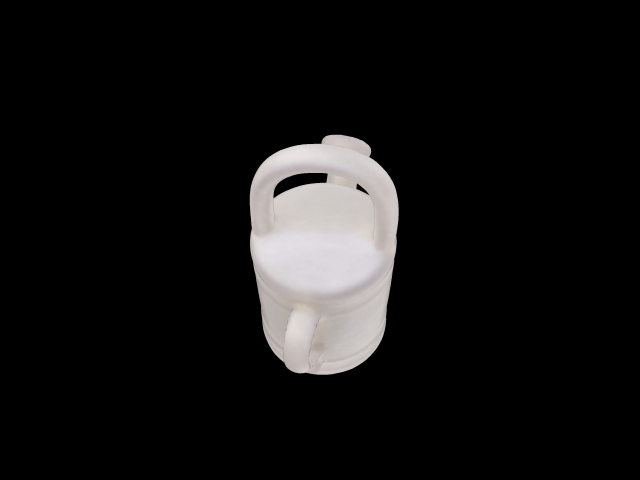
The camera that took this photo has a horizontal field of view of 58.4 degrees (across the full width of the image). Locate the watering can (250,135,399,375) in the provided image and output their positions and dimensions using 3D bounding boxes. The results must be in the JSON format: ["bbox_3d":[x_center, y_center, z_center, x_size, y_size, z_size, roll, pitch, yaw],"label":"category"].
[{"bbox_3d":[0.001,0.001,0.400,0.101,0.194,0.172,-8,53,-6],"label":"watering can"}]
